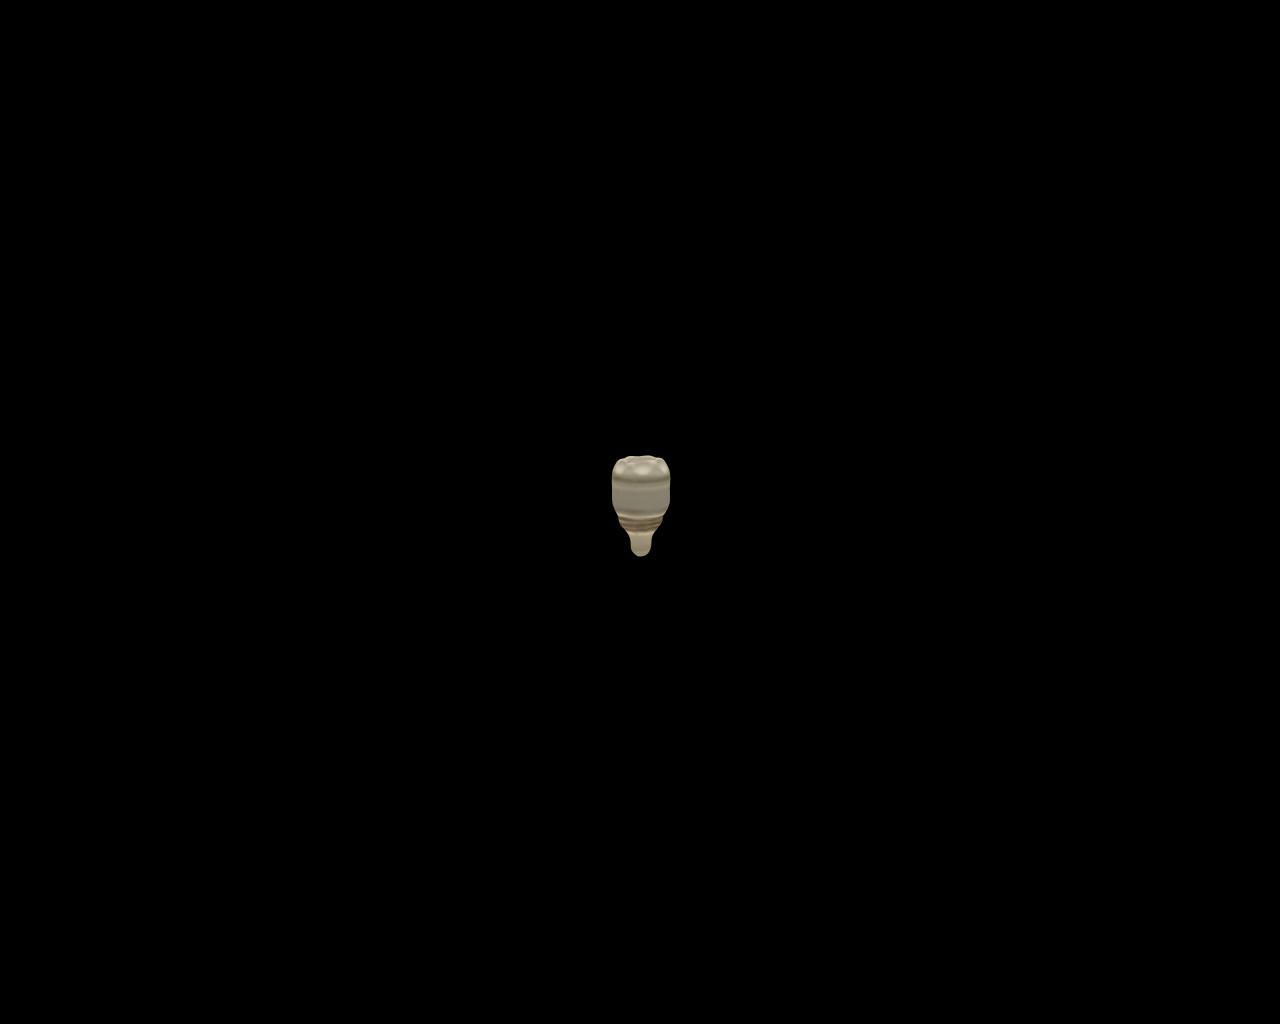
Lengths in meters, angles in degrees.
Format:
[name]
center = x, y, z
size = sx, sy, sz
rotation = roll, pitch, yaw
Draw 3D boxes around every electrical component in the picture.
[electrical component]
center = 0.001, -0.003, 0.650
size = 0.035, 0.061, 0.035
rotation = 0, 11, 0
